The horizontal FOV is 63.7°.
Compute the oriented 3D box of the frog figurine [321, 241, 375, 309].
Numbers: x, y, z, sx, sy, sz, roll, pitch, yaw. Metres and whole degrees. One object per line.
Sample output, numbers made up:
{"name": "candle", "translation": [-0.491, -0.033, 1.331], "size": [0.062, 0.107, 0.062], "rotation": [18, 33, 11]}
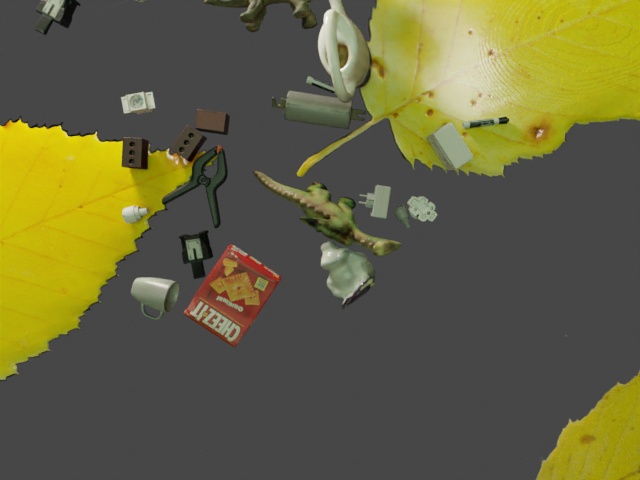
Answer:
{"name": "frog figurine", "translation": [0.061, 0.076, 1.329], "size": [0.161, 0.124, 0.134], "rotation": [51, 131, 18]}

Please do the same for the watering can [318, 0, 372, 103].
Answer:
{"name": "watering can", "translation": [0.053, -0.502, 1.251], "size": [0.104, 0.225, 0.347], "rotation": [-6, 93, 18]}

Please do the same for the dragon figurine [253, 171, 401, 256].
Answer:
{"name": "dragon figurine", "translation": [0.004, -0.063, 1.257], "size": [0.410, 0.244, 0.121], "rotation": [24, 99, -3]}
